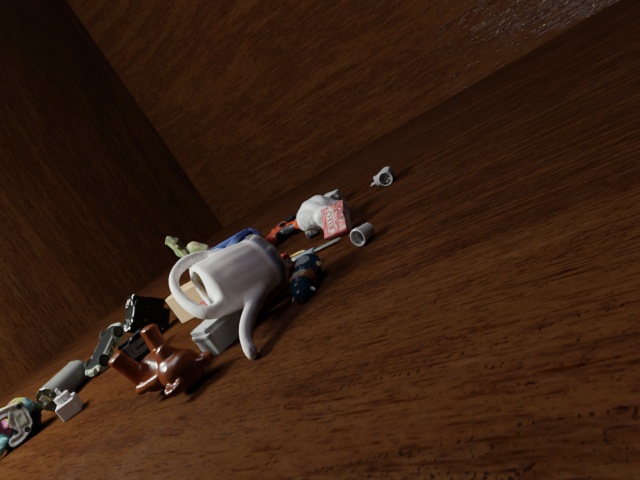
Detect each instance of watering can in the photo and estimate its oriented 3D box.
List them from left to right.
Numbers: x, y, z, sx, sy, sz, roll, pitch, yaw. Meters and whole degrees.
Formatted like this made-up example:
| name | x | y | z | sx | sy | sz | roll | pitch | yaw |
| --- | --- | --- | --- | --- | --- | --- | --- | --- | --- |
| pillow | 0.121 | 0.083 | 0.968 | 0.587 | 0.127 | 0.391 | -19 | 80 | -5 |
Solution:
| name | x | y | z | sx | sy | sz | roll | pitch | yaw |
| --- | --- | --- | --- | --- | --- | --- | --- | --- | --- |
| watering can | -0.156 | 0.096 | 1.024 | 0.227 | 0.102 | 0.351 | -29 | 40 | -30 |

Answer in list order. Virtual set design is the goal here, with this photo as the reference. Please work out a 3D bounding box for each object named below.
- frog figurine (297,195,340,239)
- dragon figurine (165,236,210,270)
| name | x | y | z | sx | sy | sz | roll | pitch | yaw |
| --- | --- | --- | --- | --- | --- | --- | --- | --- | --- |
| frog figurine | 0.004 | -0.074 | 1.461 | 0.138 | 0.123 | 0.158 | -15 | -5 | -10 |
| dragon figurine | -0.469 | 0.075 | 1.870 | 0.124 | 0.241 | 0.407 | -44 | 16 | -29 |
